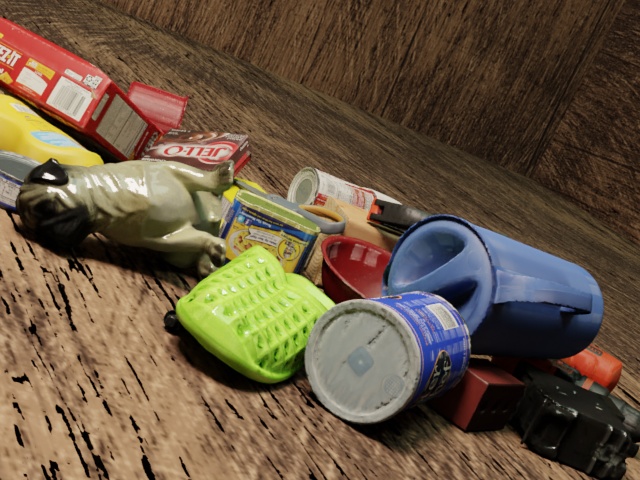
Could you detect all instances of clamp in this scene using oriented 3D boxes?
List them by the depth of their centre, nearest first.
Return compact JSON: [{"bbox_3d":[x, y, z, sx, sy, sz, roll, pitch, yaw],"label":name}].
[{"bbox_3d":[0.138,-0.010,1.204,0.171,0.039,0.120,17,-11,0],"label":"clamp"}]

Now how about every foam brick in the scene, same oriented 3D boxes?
[{"bbox_3d":[0.150,0.147,1.025,0.051,0.053,0.078,35,16,36],"label":"foam brick"}]

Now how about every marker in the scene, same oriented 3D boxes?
[{"bbox_3d":[-0.103,0.065,0.943,0.020,0.020,0.121,30,13,17],"label":"marker"}]

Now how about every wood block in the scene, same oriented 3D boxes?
[{"bbox_3d":[0.093,0.033,1.292,0.205,0.091,0.090,21,13,-22],"label":"wood block"}]

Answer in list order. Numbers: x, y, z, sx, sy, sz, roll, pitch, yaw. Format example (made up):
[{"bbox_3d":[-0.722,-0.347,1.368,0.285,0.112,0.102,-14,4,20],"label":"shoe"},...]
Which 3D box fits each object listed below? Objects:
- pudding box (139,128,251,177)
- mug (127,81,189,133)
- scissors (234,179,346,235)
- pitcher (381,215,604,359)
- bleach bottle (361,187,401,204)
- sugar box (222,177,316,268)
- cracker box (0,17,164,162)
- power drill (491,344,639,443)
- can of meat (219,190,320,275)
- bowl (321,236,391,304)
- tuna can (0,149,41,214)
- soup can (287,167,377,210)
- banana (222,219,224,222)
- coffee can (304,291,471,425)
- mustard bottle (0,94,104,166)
[{"bbox_3d":[-0.153,-0.098,1.310,0.114,0.039,0.090,5,34,22],"label":"pudding box"},{"bbox_3d":[-0.239,-0.169,1.501,0.081,0.093,0.117,18,-17,-11],"label":"mug"},{"bbox_3d":[-0.061,-0.037,1.237,0.202,0.016,0.096,19,27,36],"label":"scissors"},{"bbox_3d":[0.195,0.060,1.087,0.242,0.145,0.149,13,35,-45],"label":"pitcher"},{"bbox_3d":[0.107,0.004,1.508,0.102,0.068,0.251,21,16,-18],"label":"bleach bottle"},{"bbox_3d":[-0.084,-0.029,1.302,0.093,0.048,0.176,14,15,-36],"label":"sugar box"},{"bbox_3d":[-0.292,-0.166,1.261,0.164,0.072,0.213,29,-5,12],"label":"cracker box"},{"bbox_3d":[0.301,0.164,1.241,0.184,0.057,0.187,30,13,18],"label":"power drill"},{"bbox_3d":[-0.060,0.005,1.121,0.102,0.084,0.057,24,12,-8],"label":"can of meat"},{"bbox_3d":[0.060,0.062,1.160,0.162,0.055,0.162,26,21,-11],"label":"bowl"},{"bbox_3d":[-0.289,-0.054,1.029,0.086,0.034,0.086,24,13,-6],"label":"tuna can"},{"bbox_3d":[0.017,-0.049,1.394,0.102,0.068,0.069,20,14,-33],"label":"soup can"},{"bbox_3d":[-0.134,-0.024,1.202,0.198,0.037,0.069,31,17,29],"label":"banana"},{"bbox_3d":[0.062,0.099,0.934,0.103,0.103,0.140,31,13,22],"label":"coffee can"},{"bbox_3d":[-0.285,-0.089,1.124,0.192,0.058,0.096,32,8,29],"label":"mustard bottle"}]
